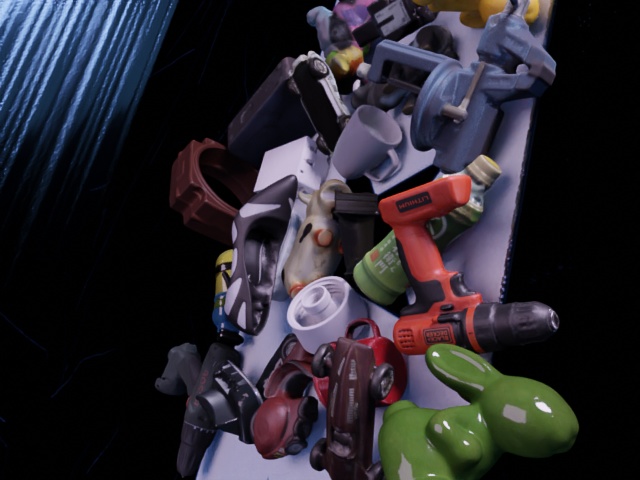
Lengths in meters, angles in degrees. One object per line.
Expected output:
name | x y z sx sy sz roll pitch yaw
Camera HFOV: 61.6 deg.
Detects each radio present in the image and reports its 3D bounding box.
radio | -0.079 -0.241 1.072 0.229 0.131 0.073 -42 41 33

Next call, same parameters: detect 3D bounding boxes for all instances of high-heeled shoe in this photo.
high-heeled shoe | -0.083 0.026 0.850 0.248 0.086 0.145 -57 48 18

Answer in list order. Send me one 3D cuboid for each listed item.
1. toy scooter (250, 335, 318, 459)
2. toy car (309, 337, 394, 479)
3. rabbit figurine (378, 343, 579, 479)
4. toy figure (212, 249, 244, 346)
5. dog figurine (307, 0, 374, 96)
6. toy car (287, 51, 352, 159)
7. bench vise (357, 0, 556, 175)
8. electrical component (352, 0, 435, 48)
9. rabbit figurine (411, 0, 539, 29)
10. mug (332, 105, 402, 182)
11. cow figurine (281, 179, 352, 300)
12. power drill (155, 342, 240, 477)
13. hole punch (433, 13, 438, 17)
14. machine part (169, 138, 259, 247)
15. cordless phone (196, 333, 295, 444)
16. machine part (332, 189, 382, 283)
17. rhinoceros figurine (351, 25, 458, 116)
toy scooter | -0.027 0.221 0.751 0.135 0.075 0.184 -6 60 53
toy car | 0.032 0.202 0.599 0.089 0.053 0.201 16 119 30
rabbit figurine | 0.151 0.182 0.509 0.170 0.121 0.159 -31 36 17
toy figure | -0.160 0.102 1.005 0.082 0.089 0.180 -19 52 41
dog figurine | 0.063 -0.367 0.977 0.191 0.108 0.219 -41 44 30
toy car | 0.009 -0.228 0.927 0.073 0.056 0.201 -32 81 40
bench vise | 0.154 -0.205 0.675 0.241 0.129 0.223 29 121 29
electrical component | 0.111 -0.346 0.848 0.119 0.074 0.048 -21 16 46
rabbit figurine | 0.208 -0.327 0.710 0.122 0.173 0.162 -55 -11 16
mug | 0.074 -0.137 0.843 0.109 0.081 0.107 54 136 12
cow figurine | -0.002 -0.003 0.850 0.127 0.085 0.194 36 106 61
power drill | -0.243 0.292 1.012 0.207 0.086 0.232 11 78 61
hole punch | 0.144 -0.425 0.912 0.116 0.092 0.142 4 77 60
machine part | -0.192 -0.095 1.074 0.087 0.201 0.201 -40 40 29
cordless phone | -0.106 0.220 0.879 0.184 0.088 0.147 -57 31 -7
machine part | 0.055 -0.006 0.774 0.039 0.084 0.139 136 138 -65
rhinoceros figurine | 0.124 -0.259 0.842 0.190 0.073 0.112 -36 44 38
